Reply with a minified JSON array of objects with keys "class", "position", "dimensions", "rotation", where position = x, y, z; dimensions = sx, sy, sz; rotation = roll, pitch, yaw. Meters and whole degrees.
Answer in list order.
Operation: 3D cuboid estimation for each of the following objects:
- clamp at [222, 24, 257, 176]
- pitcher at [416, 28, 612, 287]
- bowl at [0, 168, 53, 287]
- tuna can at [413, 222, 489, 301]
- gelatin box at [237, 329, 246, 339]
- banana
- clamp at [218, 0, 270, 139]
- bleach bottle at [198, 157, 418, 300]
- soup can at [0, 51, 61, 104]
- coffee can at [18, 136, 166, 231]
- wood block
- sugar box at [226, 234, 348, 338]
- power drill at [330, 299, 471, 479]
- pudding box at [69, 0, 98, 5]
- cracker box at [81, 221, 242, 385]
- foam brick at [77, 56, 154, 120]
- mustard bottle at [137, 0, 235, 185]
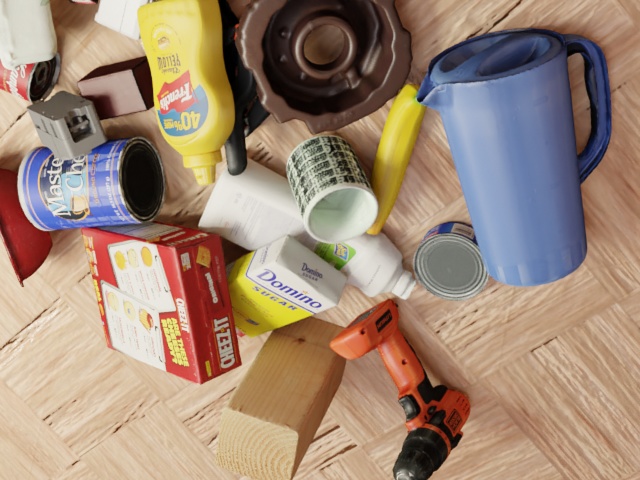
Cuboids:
[{"class":"clamp","position":[-0.099,-0.152,1.140],"dimensions":[0.120,0.039,0.172],"rotation":[39,130,2]},{"class":"pitcher","position":[0.206,-0.082,1.065],"dimensions":[0.149,0.144,0.243],"rotation":[2,123,33]},{"class":"bowl","position":[-0.373,-0.026,1.319],"dimensions":[0.055,0.162,0.162],"rotation":[-22,115,-15]},{"class":"tuna can","position":[0.149,0.023,1.191],"dimensions":[0.086,0.033,0.086],"rotation":[9,121,16]},{"class":"gelatin box","position":[-0.129,0.087,1.335],"dimensions":[0.073,0.030,0.089],"rotation":[-29,105,31]},{"class":"banana","position":[0.079,-0.095,1.132],"dimensions":[0.037,0.069,0.198],"rotation":[20,133,5]},{"class":"clamp","position":[-0.085,-0.211,1.147],"dimensions":[0.165,0.036,0.210],"rotation":[21,125,13]},{"class":"bleach bottle","position":[-0.008,0.002,1.224],"dimensions":[0.251,0.068,0.103],"rotation":[29,129,0]},{"class":"soup can","position":[-0.362,-0.207,1.237],"dimensions":[0.102,0.068,0.069],"rotation":[23,123,8]},{"class":"coffee can","position":[-0.268,-0.066,1.259],"dimensions":[0.140,0.102,0.103],"rotation":[-3,116,22]},{"class":"wood block","position":[-0.039,0.181,1.248],"dimensions":[0.091,0.205,0.090],"rotation":[17,122,11]},{"class":"sugar box","position":[-0.059,0.057,1.232],"dimensions":[0.093,0.048,0.177],"rotation":[36,148,-21]},{"class":"power drill","position":[0.090,0.174,1.221],"dimensions":[0.057,0.184,0.187],"rotation":[-30,94,30]},{"class":"pudding box","position":[-0.258,-0.310,1.101],"dimensions":[0.039,0.090,0.113],"rotation":[10,90,18]},{"class":"cracker box","position":[-0.188,0.064,1.259],"dimensions":[0.214,0.071,0.164],"rotation":[10,115,49]},{"class":"foam brick","position":[-0.225,-0.172,1.213],"dimensions":[0.078,0.053,0.051],"rotation":[-8,115,25]},{"class":"mustard bottle","position":[-0.132,-0.152,1.098],"dimensions":[0.096,0.058,0.191],"rotation":[-1,103,40]}]
